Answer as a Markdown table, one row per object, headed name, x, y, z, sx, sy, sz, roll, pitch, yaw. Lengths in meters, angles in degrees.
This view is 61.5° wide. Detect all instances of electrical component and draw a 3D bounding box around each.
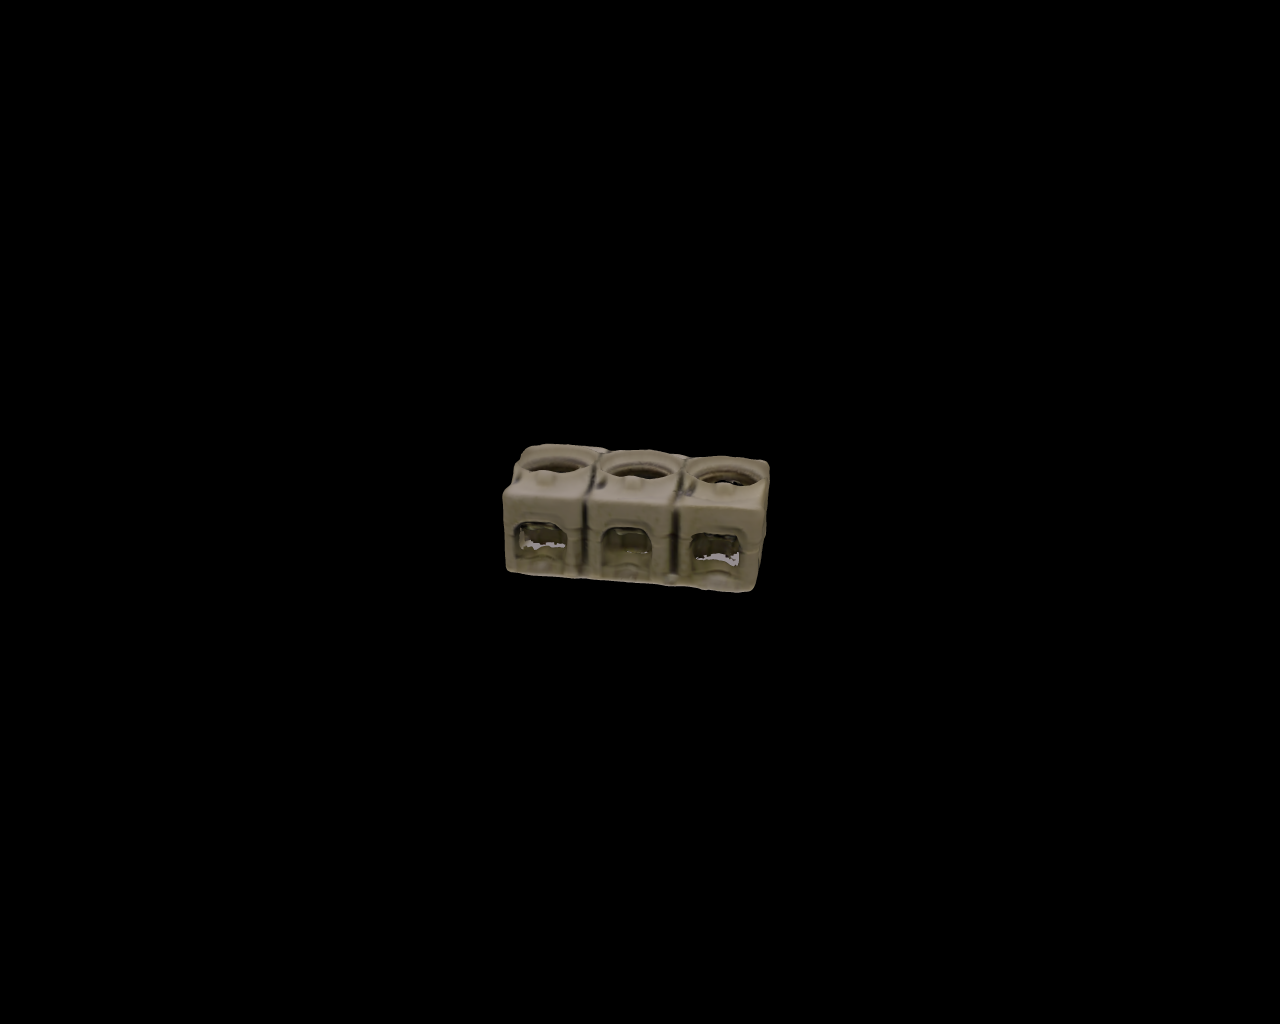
| name | x | y | z | sx | sy | sz | roll | pitch | yaw |
| --- | --- | --- | --- | --- | --- | --- | --- | --- | --- |
| electrical component | 0.001 | -0.003 | 0.650 | 0.150 | 0.061 | 0.090 | 4 | 24 | 9 |
